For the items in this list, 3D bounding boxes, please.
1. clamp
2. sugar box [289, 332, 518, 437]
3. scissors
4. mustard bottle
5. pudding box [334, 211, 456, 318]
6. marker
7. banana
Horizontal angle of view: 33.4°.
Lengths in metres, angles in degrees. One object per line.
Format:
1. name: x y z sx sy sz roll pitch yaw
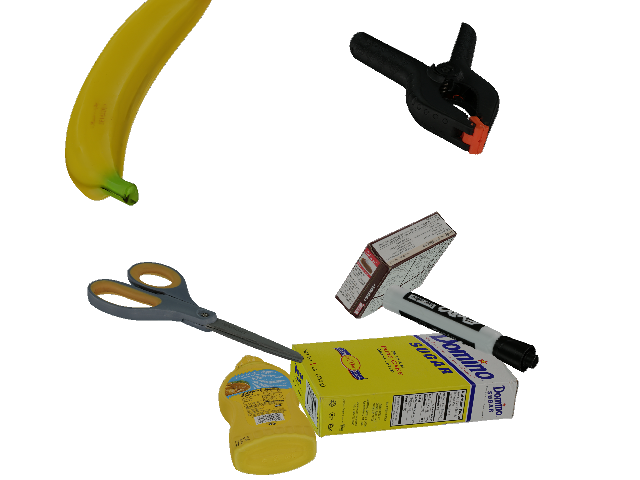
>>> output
1. clamp: 0.094 -0.137 0.925 0.120 0.039 0.171 -7 41 -5
2. sugar box: 0.070 0.120 0.917 0.176 0.048 0.093 -6 26 -15
3. scissors: -0.102 0.058 0.929 0.202 0.016 0.096 12 28 8
4. mustard bottle: -0.070 0.194 1.259 0.096 0.058 0.192 -8 29 -10
5. pudding box: 0.078 0.025 1.103 0.113 0.039 0.090 -26 -25 -42
6. marker: 0.094 0.059 0.727 0.121 0.020 0.020 24 15 36
7. banana: -0.115 -0.092 0.656 0.070 0.197 0.037 -1 -37 17
